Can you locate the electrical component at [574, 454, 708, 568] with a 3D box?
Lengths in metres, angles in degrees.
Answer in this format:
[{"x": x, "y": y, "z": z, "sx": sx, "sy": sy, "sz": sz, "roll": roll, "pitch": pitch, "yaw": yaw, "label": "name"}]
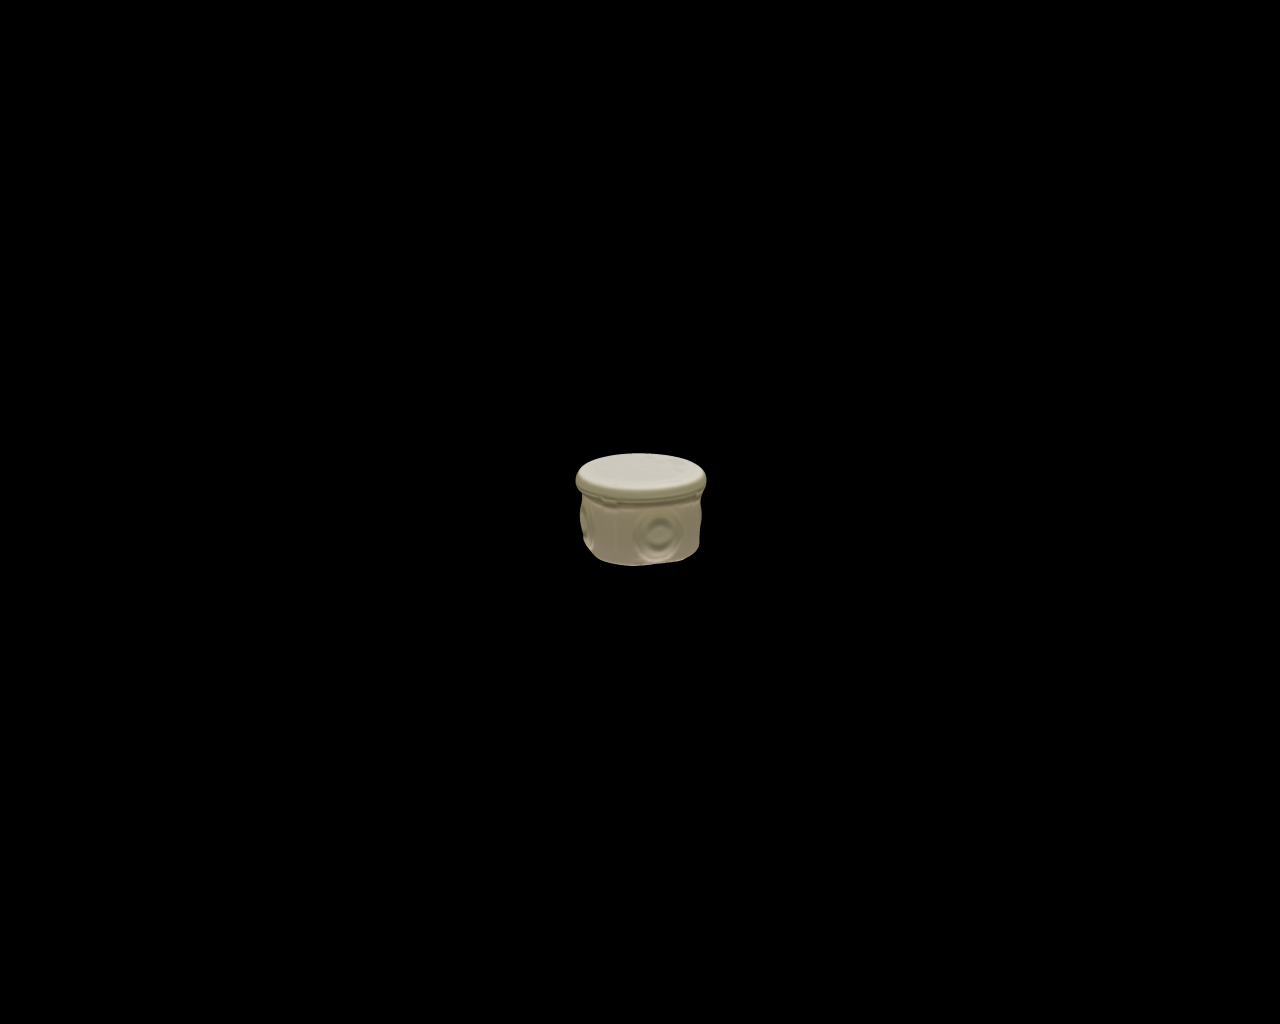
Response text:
[{"x": 0.001, "y": -0.003, "z": 0.650, "sx": 0.080, "sy": 0.051, "sz": 0.080, "roll": 0, "pitch": 19, "yaw": 0, "label": "electrical component"}]
